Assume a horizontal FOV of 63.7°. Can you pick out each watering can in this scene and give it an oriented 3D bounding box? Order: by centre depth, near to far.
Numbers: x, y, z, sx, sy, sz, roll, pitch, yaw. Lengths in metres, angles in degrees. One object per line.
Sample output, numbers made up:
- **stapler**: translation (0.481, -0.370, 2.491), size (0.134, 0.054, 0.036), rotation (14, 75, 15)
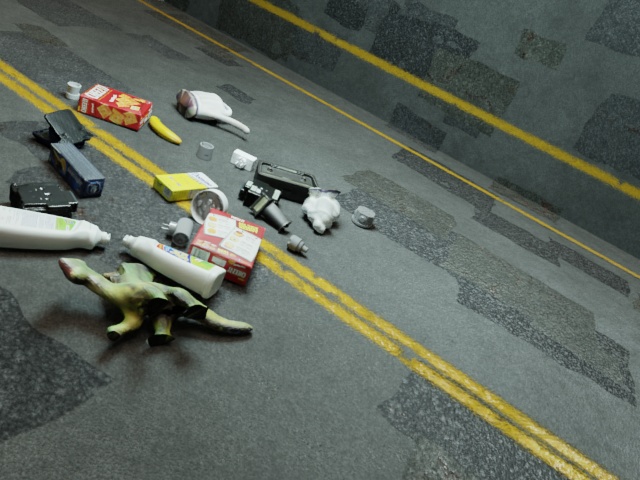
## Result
- **watering can**: translation (-0.455, -0.538, 2.136), size (0.225, 0.102, 0.353), rotation (-8, 41, -44)

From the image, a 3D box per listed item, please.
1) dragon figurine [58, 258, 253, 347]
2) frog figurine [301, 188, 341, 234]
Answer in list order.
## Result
- **dragon figurine**: translation (-0.352, 0.112, 1.105), size (0.407, 0.121, 0.247), rotation (20, 17, -45)
- **frog figurine**: translation (0.005, -0.088, 1.745), size (0.137, 0.121, 0.162), rotation (17, 63, -33)
